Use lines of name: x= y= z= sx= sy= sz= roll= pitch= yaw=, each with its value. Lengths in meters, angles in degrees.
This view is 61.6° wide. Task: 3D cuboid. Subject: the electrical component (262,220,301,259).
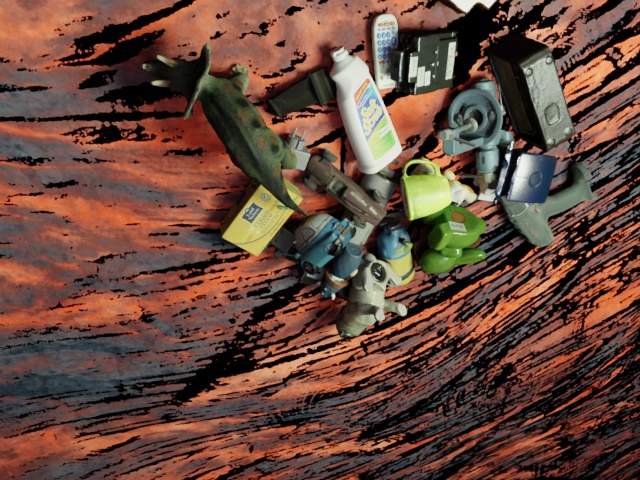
electrical component: x=-0.080 y=-0.003 z=1.216 sx=0.078 sy=0.045 sz=0.102 roll=31 pitch=108 yaw=3

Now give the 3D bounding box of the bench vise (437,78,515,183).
bench vise: x=0.316 y=-0.213 z=1.113 sx=0.240 sy=0.129 sz=0.223 roll=-24 pitch=124 yaw=-43

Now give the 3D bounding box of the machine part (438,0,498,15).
machine part: x=0.264 y=-0.530 z=0.959 sx=0.201 sy=0.087 sz=0.201 roll=27 pitch=112 yaw=-26

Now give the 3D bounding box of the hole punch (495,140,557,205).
hole punch: x=0.442 y=-0.137 z=1.158 sx=0.116 sy=0.092 sz=0.142 roll=-12 pitch=119 yaw=-49

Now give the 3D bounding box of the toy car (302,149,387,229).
toy car: x=0.051 y=-0.105 z=1.134 sx=0.202 sy=0.053 sz=0.089 roll=41 pitch=110 yaw=3

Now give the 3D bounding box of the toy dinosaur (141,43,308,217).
toy dinosaur: x=-0.141 y=-0.193 z=0.969 sx=0.131 sy=0.192 sz=0.404 roll=-36 pitch=99 yaw=19

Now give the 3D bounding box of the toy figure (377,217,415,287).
toy figure: x=0.182 y=0.032 z=1.278 sx=0.089 sy=0.082 sz=0.179 roll=-10 pitch=120 yaw=-5

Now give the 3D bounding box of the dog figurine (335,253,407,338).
dog figurine: x=0.091 y=0.136 z=1.275 sx=0.121 sy=0.172 sz=0.190 roll=8 pitch=158 yaw=-36

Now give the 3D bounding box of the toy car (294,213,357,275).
toy car: x=-0.002 y=-0.003 z=1.151 sx=0.103 sy=0.109 sz=0.161 roll=43 pitch=143 yaw=-3

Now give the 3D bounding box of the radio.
radio: x=0.439 y=-0.299 z=1.112 sx=0.073 sy=0.131 sz=0.229 roll=-33 pitch=122 yaw=5

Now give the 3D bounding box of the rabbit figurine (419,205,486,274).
rabbit figurine: x=0.292 y=0.006 z=1.226 sx=0.159 sy=0.121 sz=0.170 roll=1 pitch=137 yaw=-19

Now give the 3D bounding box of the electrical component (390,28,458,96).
electrical component: x=0.200 y=-0.347 z=1.048 sx=0.134 sy=0.058 sz=0.114 roll=-16 pitch=122 yaw=-28

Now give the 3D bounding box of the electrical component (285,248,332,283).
electrical component: x=-0.020 y=0.058 z=1.264 sx=0.119 sy=0.048 sz=0.075 roll=27 pitch=110 yaw=-28

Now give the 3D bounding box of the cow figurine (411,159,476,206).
cow figurine: x=0.273 y=-0.109 z=1.223 sx=0.167 sy=0.068 sz=0.098 roll=25 pitch=117 yaw=-22

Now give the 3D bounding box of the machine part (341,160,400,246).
machine part: x=0.103 y=-0.075 z=1.196 sx=0.079 sy=0.079 sz=0.243 roll=17 pitch=115 yaw=-23

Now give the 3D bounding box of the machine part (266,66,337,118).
machine part: x=-0.037 y=-0.283 z=1.061 sx=0.139 sy=0.039 sz=0.084 roll=-23 pitch=128 yaw=-1

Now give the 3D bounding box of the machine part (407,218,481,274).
machine part: x=0.299 y=0.000 z=1.302 sx=0.179 sy=0.056 sz=0.179 roll=-5 pitch=121 yaw=-9

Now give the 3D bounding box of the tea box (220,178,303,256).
tea box: x=-0.128 y=-0.061 z=1.153 sx=0.098 sy=0.068 sz=0.169 roll=29 pitch=111 yaw=-27

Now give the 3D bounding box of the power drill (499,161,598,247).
power drill: x=0.547 y=-0.100 z=1.290 sx=0.207 sy=0.086 sz=0.231 roll=-36 pitch=121 yaw=3

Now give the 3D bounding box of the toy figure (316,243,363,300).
toy figure: x=0.046 y=0.074 z=1.220 sx=0.058 sy=0.064 sz=0.154 roll=5 pitch=134 yaw=-29
